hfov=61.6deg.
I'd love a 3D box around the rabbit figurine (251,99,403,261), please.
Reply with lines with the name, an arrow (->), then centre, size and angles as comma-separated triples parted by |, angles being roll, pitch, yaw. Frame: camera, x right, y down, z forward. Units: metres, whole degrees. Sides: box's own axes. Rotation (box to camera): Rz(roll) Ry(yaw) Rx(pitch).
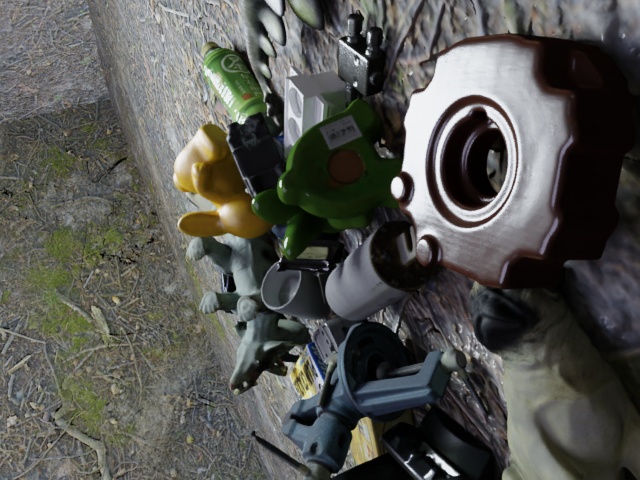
rabbit figurine -> 0.015, -0.043, 0.596 | 0.121, 0.159, 0.170 | 54, 171, 13

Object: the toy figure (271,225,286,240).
toy figure -> -0.027, -0.019, 0.819 | 0.155, 0.058, 0.064 | 24, 137, 56

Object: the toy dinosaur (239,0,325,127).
toy dinosaur -> -0.058, -0.320, 0.559 | 0.199, 0.105, 0.471 | 57, 161, 21

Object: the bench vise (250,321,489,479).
bench vise -> 0.061, 0.178, 0.625 | 0.241, 0.224, 0.128 | -27, 105, 43

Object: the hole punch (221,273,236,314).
hole punch -> -0.149, 0.096, 1.121 | 0.092, 0.142, 0.115 | 180, 92, -66

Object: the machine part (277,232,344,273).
machine part -> -0.001, -0.002, 0.684 | 0.139, 0.084, 0.039 | -67, -33, -53

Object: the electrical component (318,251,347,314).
electrical component -> 0.024, 0.062, 0.788 | 0.078, 0.045, 0.102 | -80, -21, -73

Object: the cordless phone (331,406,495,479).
cordless phone -> 0.095, 0.281, 0.611 | 0.147, 0.184, 0.088 | 29, 131, 60

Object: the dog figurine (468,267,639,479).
dog figurine -> 0.173, 0.126, 0.424 | 0.172, 0.121, 0.191 | 104, 155, -51

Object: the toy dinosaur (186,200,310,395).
toy dinosaur -> -0.123, 0.052, 0.940 | 0.192, 0.131, 0.405 | 28, -133, -60

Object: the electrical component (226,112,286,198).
electrical component -> -0.075, -0.091, 0.722 | 0.134, 0.058, 0.115 | 78, 171, -80

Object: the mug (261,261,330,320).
mug -> -0.024, 0.074, 0.847 | 0.081, 0.109, 0.107 | 10, 162, 43

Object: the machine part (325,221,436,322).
machine part -> 0.064, 0.042, 0.618 | 0.079, 0.079, 0.243 | 66, 158, 11

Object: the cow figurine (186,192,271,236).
cow figurine -> -0.181, -0.054, 1.064 | 0.195, 0.085, 0.127 | 40, 160, -4

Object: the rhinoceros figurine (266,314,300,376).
rhinoceros figurine -> -0.091, 0.203, 1.076 | 0.190, 0.112, 0.073 | -50, -31, -76

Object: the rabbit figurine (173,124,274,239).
rabbit figurine -> -0.145, -0.067, 0.816 | 0.173, 0.162, 0.122 | 48, -172, 7

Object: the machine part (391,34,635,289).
machine part -> 0.119, -0.053, 0.367 | 0.179, 0.056, 0.179 | 8, 99, 63

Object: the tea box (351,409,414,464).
tea box -> 0.085, 0.267, 0.782 | 0.098, 0.068, 0.169 | 32, 139, 58

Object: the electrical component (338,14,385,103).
electrical component -> 0.042, -0.177, 0.548 | 0.063, 0.021, 0.093 | 52, 153, 37
